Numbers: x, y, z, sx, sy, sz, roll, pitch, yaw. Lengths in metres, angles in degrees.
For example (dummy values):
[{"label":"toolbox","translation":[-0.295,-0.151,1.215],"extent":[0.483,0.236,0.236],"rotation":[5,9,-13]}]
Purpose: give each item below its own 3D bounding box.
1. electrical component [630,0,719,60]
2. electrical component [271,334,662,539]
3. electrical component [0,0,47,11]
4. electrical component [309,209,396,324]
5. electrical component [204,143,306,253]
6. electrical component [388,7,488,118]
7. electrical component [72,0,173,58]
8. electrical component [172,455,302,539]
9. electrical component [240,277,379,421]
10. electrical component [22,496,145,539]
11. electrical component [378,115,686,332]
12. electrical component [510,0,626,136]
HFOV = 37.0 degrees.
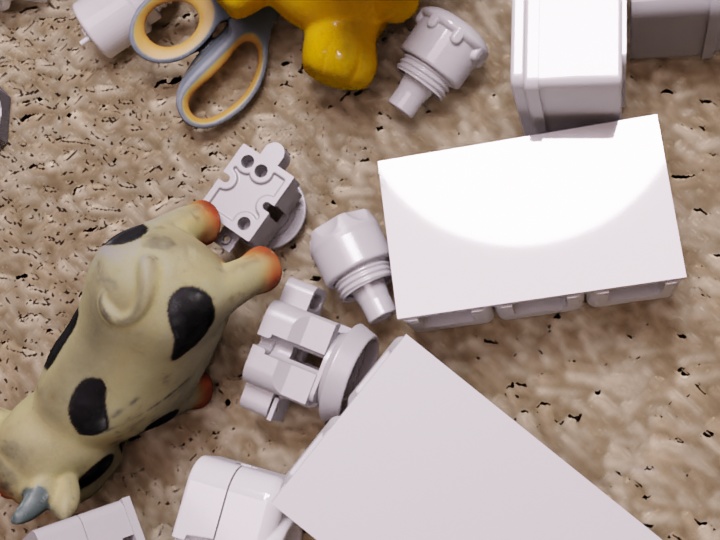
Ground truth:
[{"label":"electrical component","translation":[0.180,-0.181,0.598],"extent":[0.057,0.078,0.113],"rotation":[0,79,14]},{"label":"electrical component","translation":[0.062,0.131,0.552],"extent":[0.186,0.060,0.105],"rotation":[39,89,1]},{"label":"electrical component","translation":[-0.248,-0.205,0.698],"extent":[0.089,0.050,0.055],"rotation":[9,81,12]},{"label":"electrical component","translation":[0.000,0.000,0.616],"extent":[0.043,0.043,0.062],"rotation":[-28,77,5]},{"label":"electrical component","translation":[-0.059,-0.038,0.628],"extent":[0.048,0.055,0.066],"rotation":[34,87,15]},{"label":"electrical component","translation":[0.041,-0.119,0.631],"extent":[0.048,0.048,0.062],"rotation":[37,95,15]},{"label":"electrical component","translation":[-0.143,-0.167,0.676],"extent":[0.078,0.040,0.040],"rotation":[-33,75,3]},{"label":"electrical component","translation":[-0.069,0.156,0.594],"extent":[0.059,0.054,0.095],"rotation":[13,82,13]},{"label":"electrical component","translation":[-0.025,0.051,0.604],"extent":[0.057,0.058,0.078],"rotation":[21,87,16]},{"label":"electrical component","translation":[-0.132,0.227,0.559],"extent":[0.060,0.105,0.186],"rotation":[-14,73,-36]},{"label":"electrical component","translation":[0.093,-0.022,0.593],"extent":[0.150,0.062,0.089],"rotation":[-9,78,9]},{"label":"electrical component","translation":[0.115,-0.132,0.584],"extent":[0.056,0.109,0.108],"rotation":[0,80,13]}]
